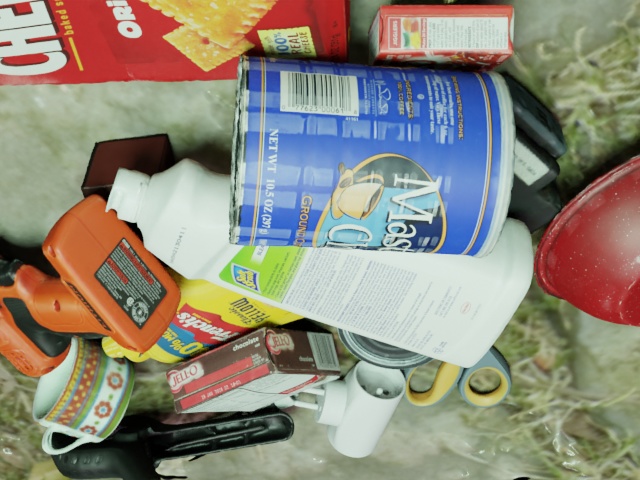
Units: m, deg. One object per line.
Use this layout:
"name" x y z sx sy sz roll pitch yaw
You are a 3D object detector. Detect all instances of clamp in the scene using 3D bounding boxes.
"clamp" -0.135 0.166 0.857 0.210 0.164 0.036 -1 100 42

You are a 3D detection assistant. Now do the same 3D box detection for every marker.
"marker" -0.071 0.150 0.895 0.121 0.020 0.020 -28 126 24

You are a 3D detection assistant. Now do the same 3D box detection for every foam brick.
"foam brick" -0.121 -0.024 0.716 0.053 0.051 0.078 -6 132 7

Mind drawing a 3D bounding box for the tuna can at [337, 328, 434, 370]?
"tuna can" 0.055 0.055 0.788 0.086 0.033 0.086 6 129 7

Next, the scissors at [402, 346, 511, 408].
"scissors" 0.133 0.070 0.821 0.096 0.016 0.202 20 130 -16

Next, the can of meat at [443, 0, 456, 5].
"can of meat" 0.108 -0.179 0.568 0.084 0.057 0.102 -3 132 1

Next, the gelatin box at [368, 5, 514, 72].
"gelatin box" 0.066 -0.112 0.612 0.073 0.089 0.030 0 91 -2

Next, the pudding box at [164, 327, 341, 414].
"pudding box" -0.047 0.099 0.799 0.090 0.039 0.113 -24 161 22

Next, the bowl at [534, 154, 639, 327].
"bowl" 0.225 0.008 0.702 0.162 0.055 0.162 -14 142 -12

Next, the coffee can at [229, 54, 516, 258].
"coffee can" 0.023 -0.045 0.579 0.140 0.103 0.103 3 132 -6

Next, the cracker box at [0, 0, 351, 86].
"cracker box" -0.091 -0.155 0.556 0.213 0.072 0.164 -2 150 1

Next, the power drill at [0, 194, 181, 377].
"power drill" -0.197 0.019 0.715 0.188 0.057 0.184 -6 132 43

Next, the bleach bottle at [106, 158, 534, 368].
"bleach bottle" -0.004 0.001 0.656 0.250 0.068 0.103 18 130 -9

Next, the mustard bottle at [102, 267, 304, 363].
"mustard bottle" -0.080 0.043 0.771 0.192 0.058 0.096 -25 141 23
